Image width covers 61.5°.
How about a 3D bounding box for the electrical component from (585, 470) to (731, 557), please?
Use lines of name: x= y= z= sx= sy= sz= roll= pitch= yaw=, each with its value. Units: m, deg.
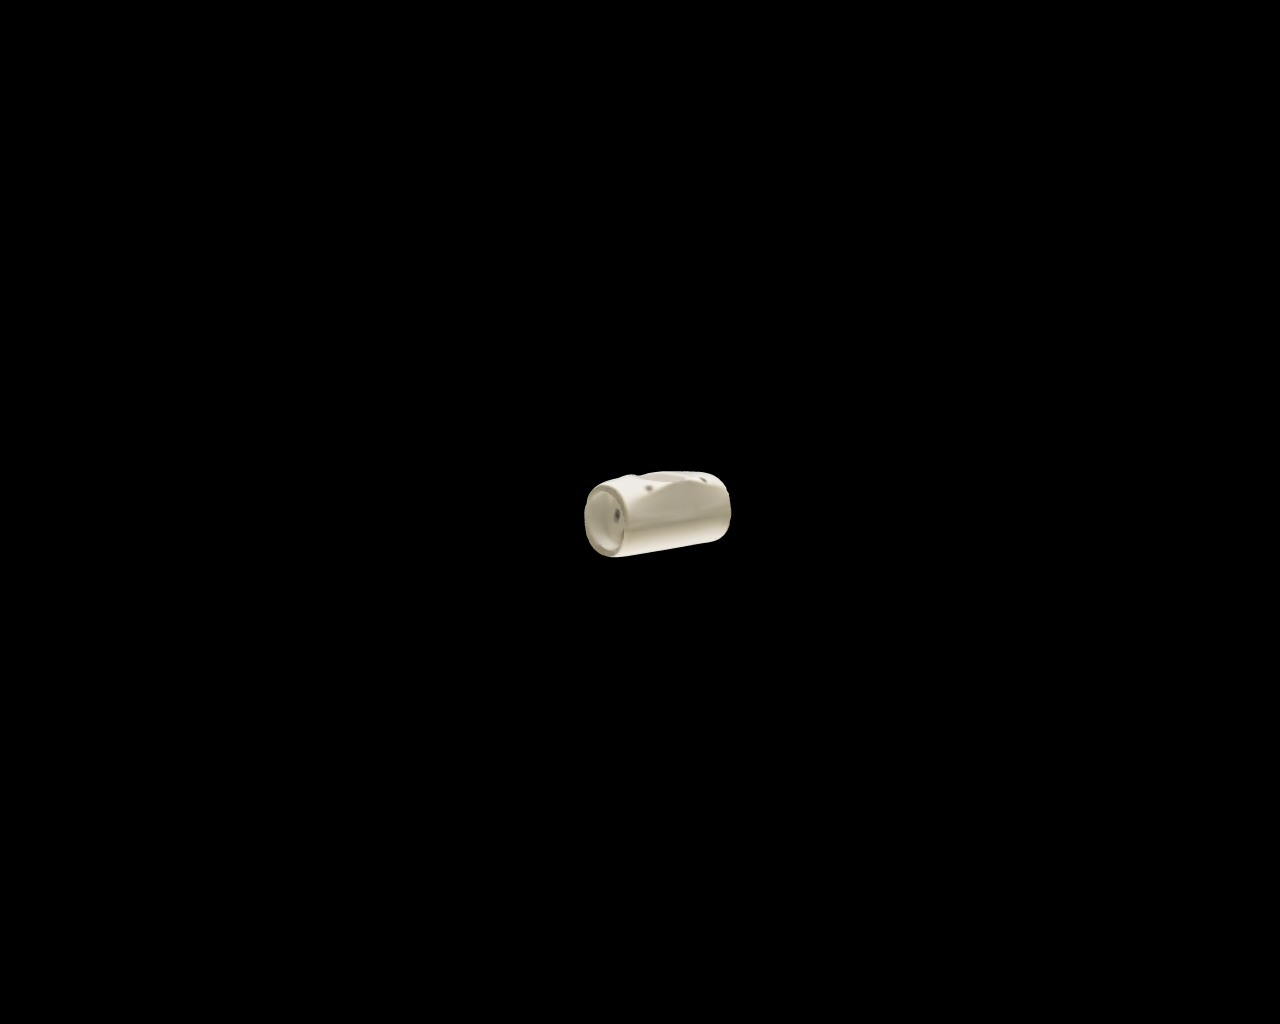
electrical component: x=0.001 y=-0.003 z=0.650 sx=0.077 sy=0.043 sz=0.079 roll=-8 pitch=14 yaw=-35
